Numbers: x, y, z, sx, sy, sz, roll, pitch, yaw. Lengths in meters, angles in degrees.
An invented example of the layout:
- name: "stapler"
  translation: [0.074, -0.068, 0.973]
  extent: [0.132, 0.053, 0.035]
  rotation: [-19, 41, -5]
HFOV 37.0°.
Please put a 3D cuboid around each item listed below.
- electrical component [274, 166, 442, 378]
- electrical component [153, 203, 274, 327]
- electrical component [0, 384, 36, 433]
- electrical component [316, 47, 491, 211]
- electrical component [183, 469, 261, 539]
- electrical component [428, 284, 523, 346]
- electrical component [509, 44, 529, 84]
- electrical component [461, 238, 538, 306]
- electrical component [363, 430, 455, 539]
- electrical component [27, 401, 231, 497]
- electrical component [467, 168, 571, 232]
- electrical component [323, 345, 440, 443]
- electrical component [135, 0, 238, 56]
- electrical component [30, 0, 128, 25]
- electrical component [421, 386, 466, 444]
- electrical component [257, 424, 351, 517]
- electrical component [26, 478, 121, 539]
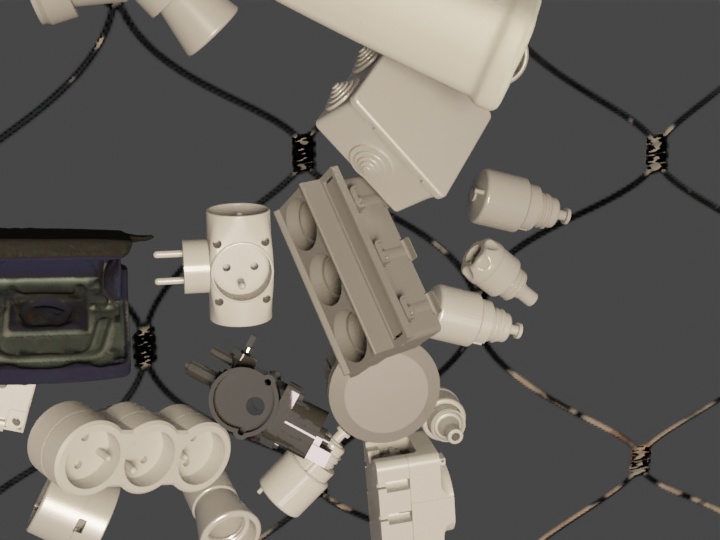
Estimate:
- name: "electrical component"
  translation: [0.000, 0.000, 0.717]
  extent: [0.063, 0.079, 0.121]
  rotation: [-16, 75, -35]
- name: "electrical component"
  translation: [-0.100, -0.003, 0.731]
  extent: [0.079, 0.044, 0.077]
  rotation: [-3, 106, -11]
- name: "electrical component"
  translation: [-0.236, 0.072, 0.713]
  extent: [0.042, 0.064, 0.081]
  rotation: [14, 102, -14]
- name: "electrical component"
  translation: [0.028, -0.099, 0.708]
  extent: [0.099, 0.048, 0.099]
  rotation: [46, 52, -19]
- name: "electrical component"
  translation: [-0.102, 0.170, 0.768]
  extent: [0.044, 0.065, 0.044]
  rotation: [-12, 122, -21]
- name: "electrical component"
  translation: [0.081, 0.036, 0.782]
  extent: [0.078, 0.040, 0.040]
  rotation: [14, 102, -15]
- name: "electrical component"
  translation: [0.088, -0.147, 0.729]
  extent: [0.040, 0.046, 0.040]
  rotation: [-3, 106, -11]
- name: "electrical component"
  translation: [0.104, 0.005, 0.782]
  extent: [0.061, 0.035, 0.035]
  rotation: [36, 95, -21]
- name: "electrical component"
  translation: [0.037, 0.172, 0.806]
  extent: [0.056, 0.050, 0.089]
  rotation: [-7, 107, -10]
- name: "electrical component"
  translation: [-0.163, 0.115, 0.736]
  extent: [0.138, 0.074, 0.052]
  rotation: [9, 98, -46]
- name: "electrical component"
  translation: [0.113, -0.046, 0.766]
  extent: [0.078, 0.040, 0.040]
  rotation: [12, 103, -14]
- name: "electrical component"
  translation: [0.014, 0.079, 0.775]
  extent: [0.080, 0.051, 0.080]
  rotation: [-3, 106, -11]
- name: "electrical component"
  translation: [-0.112, -0.171, 0.681]
  extent: [0.045, 0.045, 0.055]
  rotation: [-44, 109, 2]
- name: "electrical component"
  translation: [-0.177, -0.180, 0.665]
  extent: [0.055, 0.045, 0.045]
  rotation: [-19, 109, -5]
- name: "electrical component"
  translation: [0.062, 0.110, 0.788]
  extent: [0.035, 0.061, 0.035]
  rotation: [-3, 106, -11]
- name: "electrical component"
  translation: [-0.038, 0.145, 0.788]
  extent: [0.078, 0.040, 0.040]
  rotation: [-46, 109, 3]
- name: "electrical component"
  translation: [-0.201, 0.167, 0.753]
  extent: [0.047, 0.055, 0.055]
  rotation: [26, 99, -14]
